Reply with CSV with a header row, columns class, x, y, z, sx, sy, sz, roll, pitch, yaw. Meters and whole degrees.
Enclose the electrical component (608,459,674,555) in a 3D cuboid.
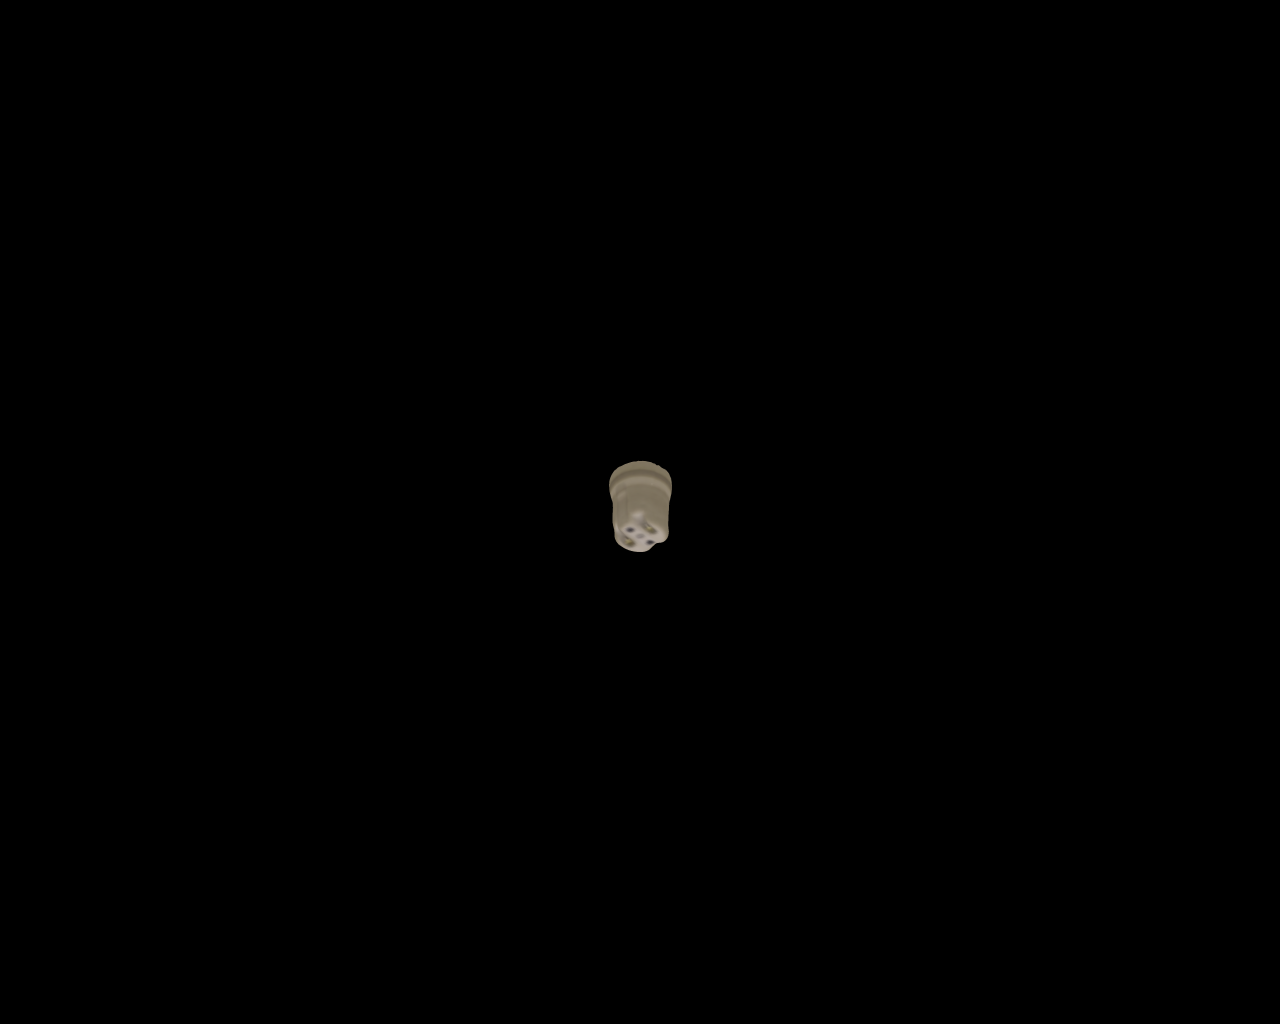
class,x,y,z,sx,sy,sz,roll,pitch,yaw
electrical component,0.001,-0.003,0.650,0.040,0.046,0.040,0,-37,0
